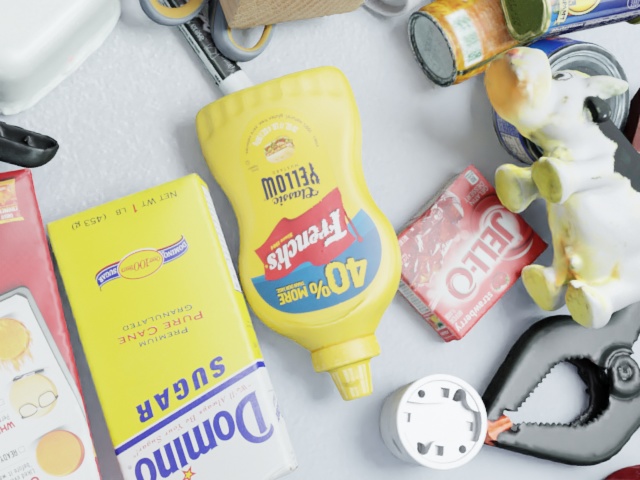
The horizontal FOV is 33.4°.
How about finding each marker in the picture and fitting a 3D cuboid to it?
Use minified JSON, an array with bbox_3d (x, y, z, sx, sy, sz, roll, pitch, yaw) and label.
[{"bbox_3d":[-0.081,-0.138,0.667,0.020,0.020,0.121,-34,88,-17],"label":"marker"}]

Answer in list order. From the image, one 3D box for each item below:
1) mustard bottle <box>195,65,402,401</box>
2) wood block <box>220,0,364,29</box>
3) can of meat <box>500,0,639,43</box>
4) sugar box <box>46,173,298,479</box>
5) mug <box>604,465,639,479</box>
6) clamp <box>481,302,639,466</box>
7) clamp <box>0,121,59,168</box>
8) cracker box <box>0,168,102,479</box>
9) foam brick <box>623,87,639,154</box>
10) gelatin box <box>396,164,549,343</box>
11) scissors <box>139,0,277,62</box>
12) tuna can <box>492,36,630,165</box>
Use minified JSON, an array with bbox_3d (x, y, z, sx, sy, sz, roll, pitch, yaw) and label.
[{"bbox_3d":[-0.004,0.001,0.632,0.096,0.058,0.191,-17,84,7],"label":"mustard bottle"},{"bbox_3d":[-0.036,-0.242,0.638,0.090,0.090,0.206,-14,75,-24],"label":"wood block"},{"bbox_3d":[0.152,-0.176,0.649,0.083,0.057,0.102,-14,89,-14],"label":"can of meat"},{"bbox_3d":[-0.083,0.061,0.604,0.093,0.048,0.176,-20,81,1],"label":"sugar box"},{"bbox_3d":[0.223,0.180,0.640,0.117,0.082,0.093,18,75,-9],"label":"mug"},{"bbox_3d":[0.192,0.091,0.675,0.209,0.036,0.164,-27,85,-20],"label":"clamp"},{"bbox_3d":[-0.228,-0.073,0.582,0.172,0.039,0.120,-21,99,16],"label":"clamp"},{"bbox_3d":[-0.211,0.084,0.566,0.164,0.072,0.214,-13,83,-15],"label":"cracker box"},{"bbox_3d":[0.223,-0.063,0.693,0.053,0.051,0.078,24,61,4],"label":"foam brick"},{"bbox_3d":[0.088,0.008,0.670,0.089,0.030,0.073,-43,91,-17],"label":"gelatin box"},{"bbox_3d":[-0.071,-0.206,0.672,0.096,0.016,0.202,0,73,-23],"label":"scissors"},{"bbox_3d":[0.155,-0.086,0.684,0.086,0.034,0.086,-7,108,-22],"label":"tuna can"}]
